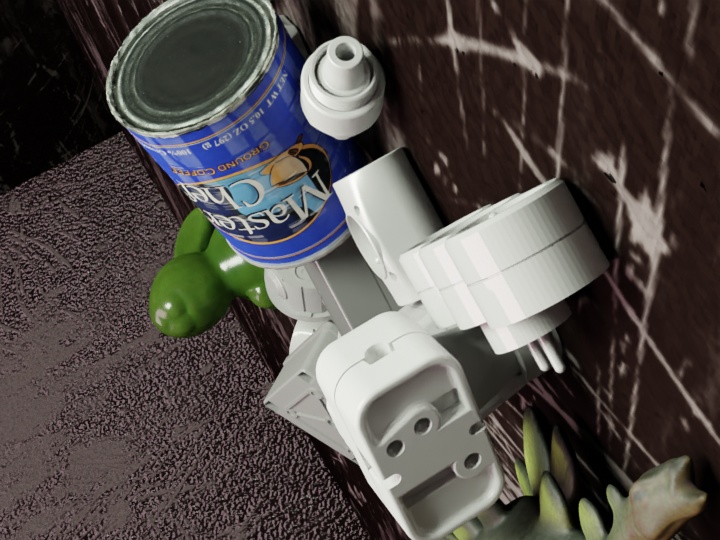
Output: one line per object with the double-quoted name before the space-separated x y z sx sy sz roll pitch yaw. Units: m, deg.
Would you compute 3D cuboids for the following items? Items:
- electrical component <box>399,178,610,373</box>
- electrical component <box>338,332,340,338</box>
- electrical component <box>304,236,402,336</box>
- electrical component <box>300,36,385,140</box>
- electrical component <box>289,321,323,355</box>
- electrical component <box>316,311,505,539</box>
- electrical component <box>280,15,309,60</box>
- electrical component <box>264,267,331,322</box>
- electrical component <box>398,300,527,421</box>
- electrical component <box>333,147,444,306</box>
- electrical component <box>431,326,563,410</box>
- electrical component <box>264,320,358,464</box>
"electrical component" 0.064 0.011 0.455 0.073 0.052 0.138 61 170 -2
"electrical component" 0.020 0.061 0.796 0.096 0.061 0.061 58 170 12
"electrical component" 0.000 0.000 0.719 0.096 0.061 0.062 62 170 -13
"electrical component" -0.008 -0.095 0.541 0.043 0.043 0.062 58 169 12
"electrical component" -0.014 0.058 0.952 0.079 0.077 0.043 -61 -15 -58
"electrical component" 0.021 0.070 0.501 0.059 0.054 0.095 43 160 56
"electrical component" -0.066 -0.129 0.673 0.043 0.062 0.043 57 165 24
"electrical component" -0.036 -0.004 0.835 0.080 0.080 0.051 55 164 27
"electrical component" 0.049 0.045 0.597 0.061 0.061 0.096 52 174 -5
"electrical component" 0.018 -0.023 0.609 0.077 0.044 0.079 61 170 -5
"electrical component" 0.065 0.040 0.526 0.045 0.055 0.045 58 170 16
"electrical component" -0.009 0.102 0.875 0.109 0.056 0.109 34 150 -7
